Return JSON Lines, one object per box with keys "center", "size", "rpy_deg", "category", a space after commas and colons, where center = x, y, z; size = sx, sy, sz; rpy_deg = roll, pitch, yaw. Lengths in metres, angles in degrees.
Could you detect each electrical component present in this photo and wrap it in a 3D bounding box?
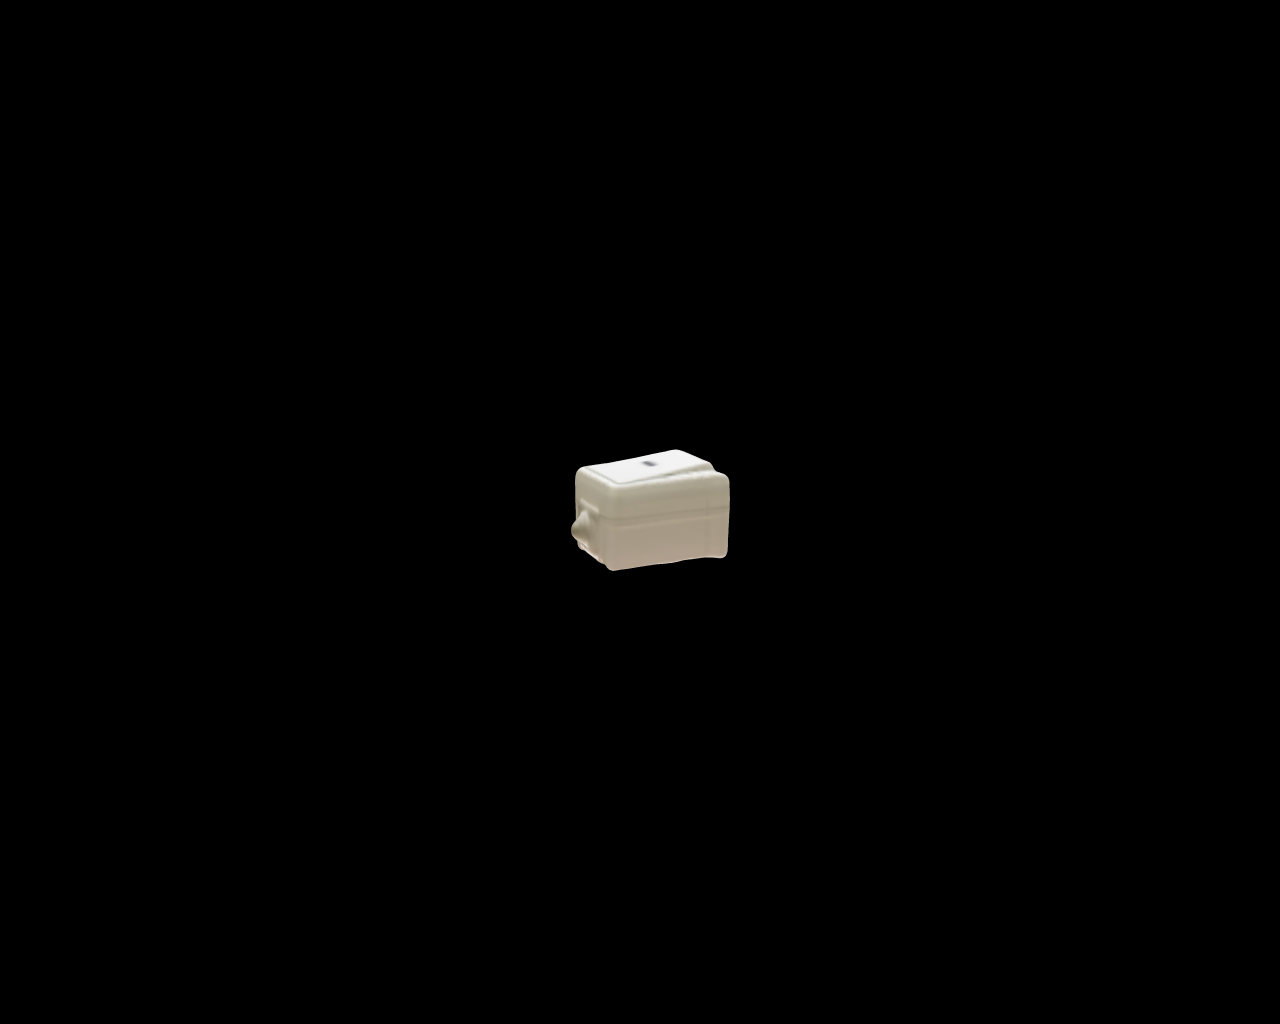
{"center": [0.001, -0.003, 0.650], "size": [0.096, 0.061, 0.062], "rpy_deg": [-6, 16, -22], "category": "electrical component"}
